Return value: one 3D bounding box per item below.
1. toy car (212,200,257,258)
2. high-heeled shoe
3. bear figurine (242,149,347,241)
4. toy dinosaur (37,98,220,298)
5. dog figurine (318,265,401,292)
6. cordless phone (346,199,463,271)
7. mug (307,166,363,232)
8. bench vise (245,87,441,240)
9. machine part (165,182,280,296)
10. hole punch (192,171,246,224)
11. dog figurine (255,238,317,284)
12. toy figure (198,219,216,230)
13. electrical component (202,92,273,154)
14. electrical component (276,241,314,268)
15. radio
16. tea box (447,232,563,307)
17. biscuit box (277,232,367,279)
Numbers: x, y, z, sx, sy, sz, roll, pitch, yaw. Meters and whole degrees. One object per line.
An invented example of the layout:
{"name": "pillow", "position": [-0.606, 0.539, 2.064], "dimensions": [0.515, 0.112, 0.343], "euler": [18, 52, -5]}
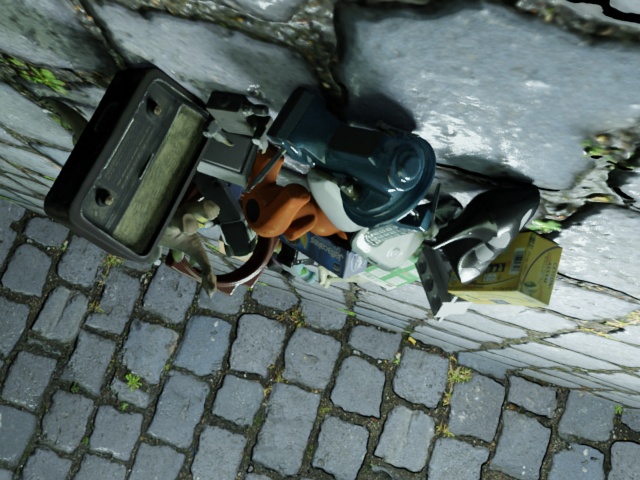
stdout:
{"name": "toy car", "position": [-0.184, -0.028, 1.168], "dimensions": [0.074, 0.056, 0.201], "euler": [-11, 142, -1]}
{"name": "high-heeled shoe", "position": [0.233, -0.010, 0.733], "dimensions": [0.145, 0.086, 0.248], "euler": [-30, 162, 18]}
{"name": "bear figurine", "position": [-0.019, -0.059, 0.850], "dimensions": [0.196, 0.120, 0.132], "euler": [-3, 139, -38]}
{"name": "toy dinosaur", "position": [-0.318, -0.091, 0.893], "dimensions": [0.198, 0.105, 0.471], "euler": [-41, 82, 36]}
{"name": "dog figurine", "position": [0.097, 0.047, 1.180], "dimensions": [0.191, 0.121, 0.172], "euler": [2, 168, 11]}
{"name": "cordless phone", "position": [0.147, -0.020, 0.834], "dimensions": [0.184, 0.089, 0.146], "euler": [-13, 151, 33]}
{"name": "mug", "position": [0.037, -0.070, 0.750], "dimensions": [0.110, 0.081, 0.107], "euler": [8, 155, 40]}
{"name": "bench vise", "position": [0.055, -0.070, 0.628], "dimensions": [0.224, 0.129, 0.240], "euler": [8, 159, 47]}
{"name": "machine part", "position": [-0.190, -0.009, 1.040], "dimensions": [0.201, 0.201, 0.087], "euler": [30, 175, -23]}
{"name": "hole punch", "position": [-0.154, -0.100, 0.934], "dimensions": [0.115, 0.092, 0.142], "euler": [56, 157, -17]}
{"name": "dog figurine", "position": [-0.091, 0.007, 1.238], "dimensions": [0.192, 0.108, 0.219], "euler": [14, 163, 34]}
{"name": "toy figure", "position": [-0.280, -0.066, 1.256], "dimensions": [0.089, 0.082, 0.180], "euler": [23, 170, -24]}
{"name": "electrical component", "position": [-0.106, -0.149, 0.690], "dimensions": [0.102, 0.045, 0.078], "euler": [15, 169, 18]}
{"name": "electrical component", "position": [-0.032, 0.014, 1.111], "dimensions": [0.048, 0.074, 0.119], "euler": [23, -166, 36]}
{"name": "radio", "position": [-0.237, -0.099, 0.689], "dimensions": [0.073, 0.229, 0.131], "euler": [9, 160, 38]}
{"name": "tea box", "position": [0.286, 0.049, 0.846], "dimensions": [0.068, 0.098, 0.170], "euler": [24, 169, -17]}
{"name": "biscuit box", "position": [-0.002, -0.003, 0.975], "dimensions": [0.063, 0.059, 0.203], "euler": [-16, -146, -40]}
